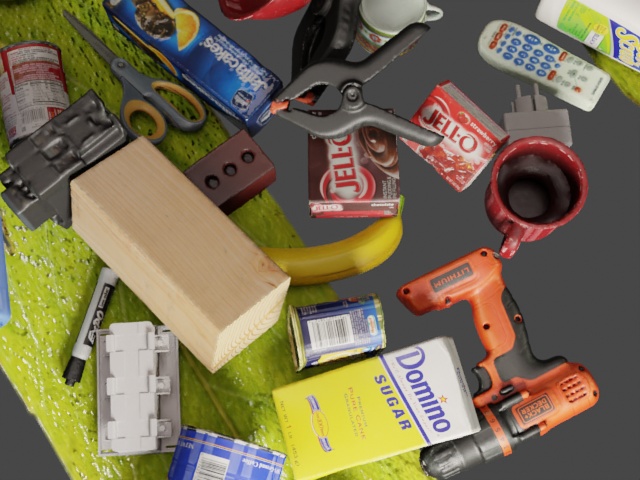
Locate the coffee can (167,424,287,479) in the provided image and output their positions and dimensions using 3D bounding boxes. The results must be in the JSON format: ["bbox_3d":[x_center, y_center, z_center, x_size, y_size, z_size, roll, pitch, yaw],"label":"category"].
[{"bbox_3d":[-0.097,0.249,0.969,0.103,0.103,0.140,15,77,3],"label":"coffee can"}]

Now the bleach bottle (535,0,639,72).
[{"bbox_3d":[0.347,-0.205,1.082,0.251,0.102,0.068,31,76,8],"label":"bleach bottle"}]

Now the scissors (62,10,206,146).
[{"bbox_3d":[-0.211,-0.163,1.100,0.202,0.016,0.096,32,54,7],"label":"scissors"}]

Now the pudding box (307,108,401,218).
[{"bbox_3d":[0.032,-0.077,1.070,0.090,0.039,0.113,-1,60,-1],"label":"pudding box"}]

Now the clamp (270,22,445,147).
[{"bbox_3d":[0.037,-0.152,1.044,0.171,0.039,0.120,0,91,0],"label":"clamp"}]

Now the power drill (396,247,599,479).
[{"bbox_3d":[0.148,0.116,1.028,0.184,0.057,0.188,-26,80,-4],"label":"power drill"}]

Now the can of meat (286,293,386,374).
[{"bbox_3d":[0.015,0.088,1.010,0.084,0.102,0.057,-9,78,-5],"label":"can of meat"}]

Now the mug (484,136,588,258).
[{"bbox_3d":[0.204,-0.035,1.051,0.093,0.081,0.117,21,77,4],"label":"mug"}]

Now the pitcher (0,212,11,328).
[{"bbox_3d":[-0.362,-0.031,1.018,0.145,0.149,0.243,-12,80,-3],"label":"pitcher"}]

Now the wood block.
[{"bbox_3d":[-0.135,0.012,1.011,0.206,0.090,0.090,43,60,16],"label":"wood block"}]

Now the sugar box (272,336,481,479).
[{"bbox_3d":[0.051,0.158,0.992,0.176,0.048,0.093,-21,77,18],"label":"sugar box"}]

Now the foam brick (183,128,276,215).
[{"bbox_3d":[-0.089,-0.064,1.072,0.078,0.051,0.053,-37,79,-9],"label":"foam brick"}]

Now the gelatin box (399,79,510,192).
[{"bbox_3d":[0.134,-0.105,1.073,0.089,0.073,0.030,44,35,10],"label":"gelatin box"}]

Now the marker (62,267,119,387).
[{"bbox_3d":[-0.226,0.086,1.051,0.020,0.020,0.121,17,77,4],"label":"marker"}]

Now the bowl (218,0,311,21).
[{"bbox_3d":[-0.035,-0.287,1.098,0.055,0.162,0.162,25,74,-35],"label":"bowl"}]

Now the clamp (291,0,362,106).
[{"bbox_3d":[0.020,-0.240,1.082,0.036,0.165,0.210,19,83,-30],"label":"clamp"}]

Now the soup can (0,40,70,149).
[{"bbox_3d":[-0.288,-0.142,1.081,0.068,0.068,0.102,-12,77,-4],"label":"soup can"}]

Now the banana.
[{"bbox_3d":[0.002,0.013,1.064,0.197,0.037,0.070,-17,48,-7],"label":"banana"}]
